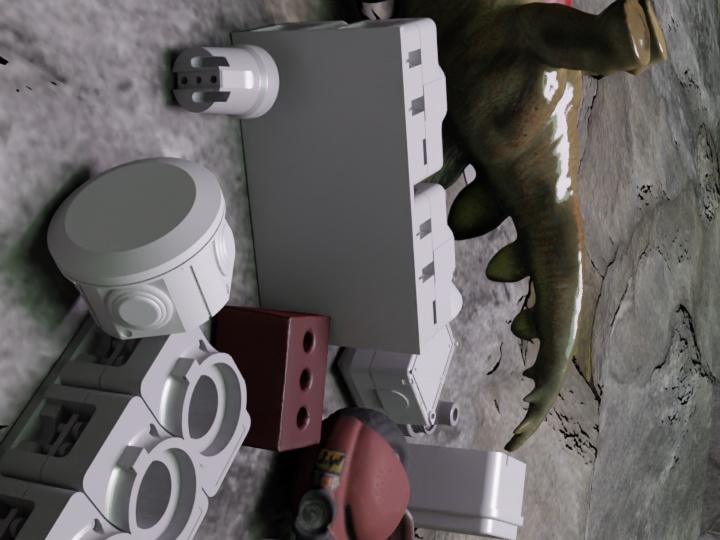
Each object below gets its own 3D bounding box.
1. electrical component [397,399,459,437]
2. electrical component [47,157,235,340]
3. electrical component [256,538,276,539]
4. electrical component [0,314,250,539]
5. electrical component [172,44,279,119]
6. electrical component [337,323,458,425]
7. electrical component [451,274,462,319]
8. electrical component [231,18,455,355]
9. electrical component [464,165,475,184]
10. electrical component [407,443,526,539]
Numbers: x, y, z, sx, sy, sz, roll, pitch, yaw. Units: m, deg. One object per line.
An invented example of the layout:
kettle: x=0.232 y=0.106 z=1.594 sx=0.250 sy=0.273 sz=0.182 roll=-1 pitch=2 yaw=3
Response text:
electrical component: x=0.043 y=0.105 z=0.814 sx=0.048 sy=0.062 sz=0.048 roll=-18 pitch=110 yaw=-62
electrical component: x=-0.097 y=-0.011 z=0.494 sx=0.051 sy=0.080 sz=0.080 roll=76 pitch=31 yaw=-43
electrical component: x=-0.057 y=0.197 z=0.649 sx=0.048 sy=0.048 sz=0.062 roll=-52 pitch=145 yaw=-48
electrical component: x=-0.114 y=0.100 z=0.496 sx=0.150 sy=0.062 sz=0.089 roll=-64 pitch=146 yaw=-37
electrical component: x=-0.072 y=-0.101 z=0.575 sx=0.046 sy=0.040 sz=0.040 roll=-12 pitch=105 yaw=-56
electrical component: x=0.029 y=0.058 z=0.785 sx=0.096 sy=0.061 sz=0.061 roll=-68 pitch=148 yaw=-41
electrical component: x=0.052 y=0.011 z=0.836 sx=0.045 sy=0.045 sz=0.055 roll=-65 pitch=147 yaw=-36
electrical component: x=-0.006 y=-0.052 z=0.641 sx=0.060 sy=0.105 sz=0.186 roll=-35 pitch=124 yaw=-58
electrical component: x=0.128 y=-0.119 z=0.975 sx=0.099 sy=0.064 sz=0.099 roll=22 pitch=63 yaw=-54
electrical component: x=0.060 y=0.164 z=0.801 sx=0.078 sy=0.113 sz=0.057 roll=35 pitch=60 yaw=-60
